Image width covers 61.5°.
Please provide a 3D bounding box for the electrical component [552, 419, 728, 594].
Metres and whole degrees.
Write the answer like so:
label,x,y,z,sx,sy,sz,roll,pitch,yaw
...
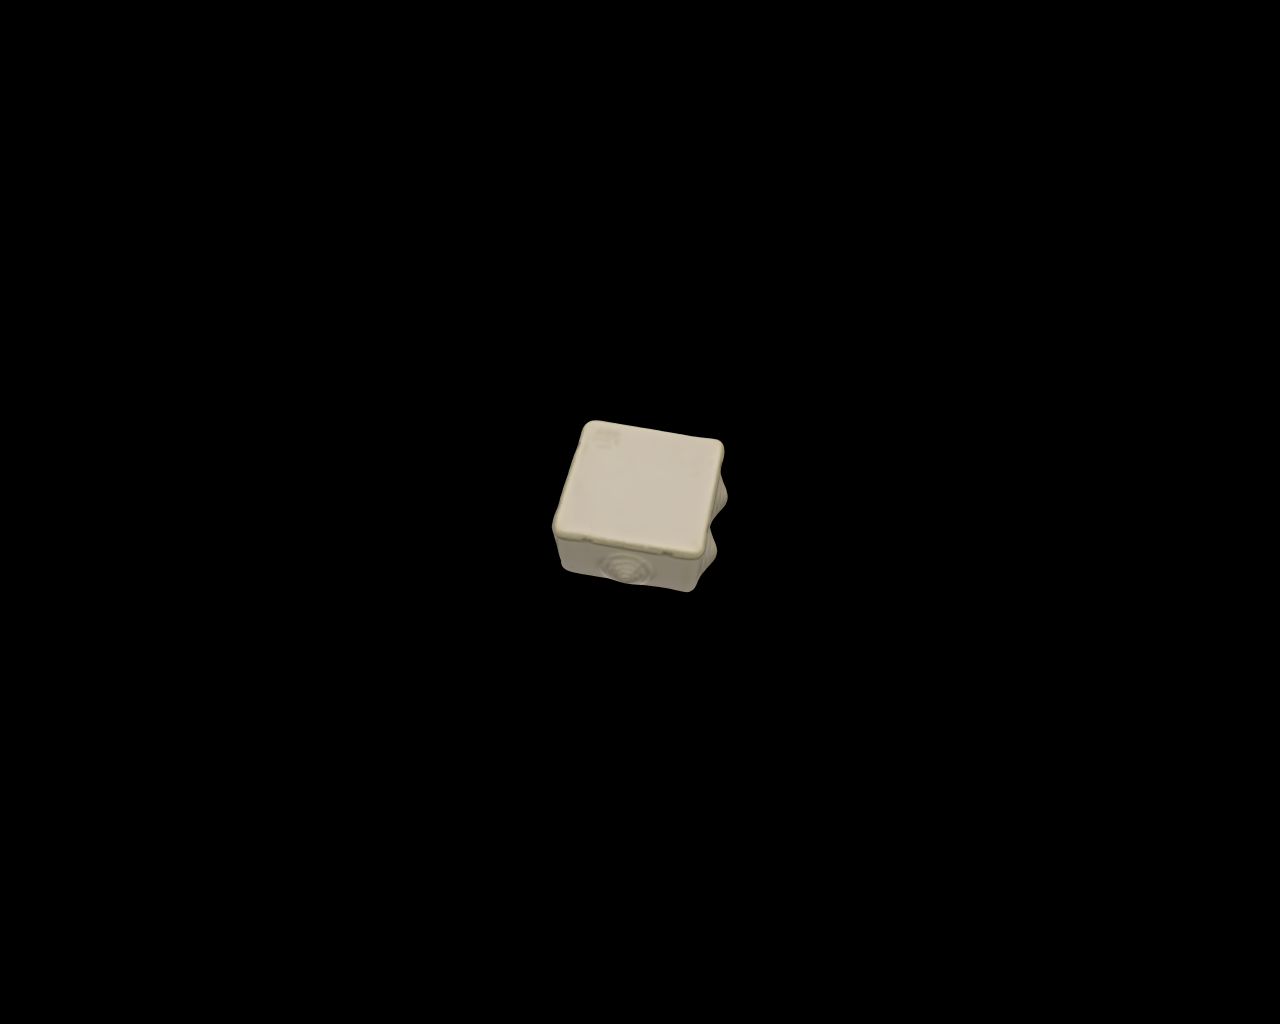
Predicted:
label,x,y,z,sx,sy,sz,roll,pitch,yaw
electrical component,0.001,-0.003,0.650,0.100,0.100,0.048,9,-36,7
